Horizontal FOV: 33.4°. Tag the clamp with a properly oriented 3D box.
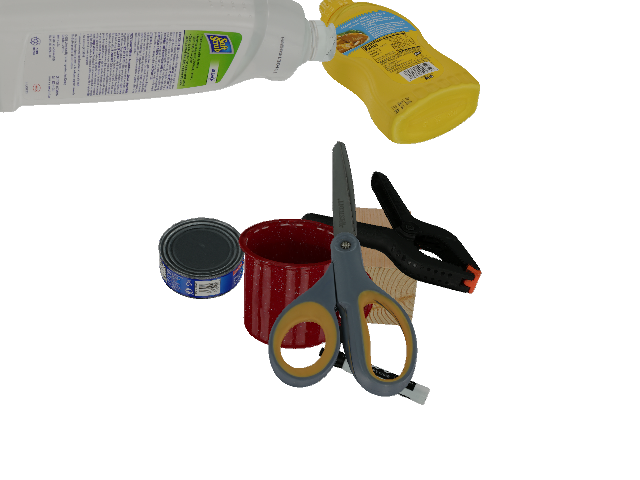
[{"bbox_3d":[0.090,-0.001,1.256,0.210,0.036,0.164,38,42,26],"label":"clamp"}]

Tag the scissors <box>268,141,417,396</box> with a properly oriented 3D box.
[{"bbox_3d":[-0.001,0.016,0.669,0.096,0.202,0.016,-14,-39,-9],"label":"scissors"}]

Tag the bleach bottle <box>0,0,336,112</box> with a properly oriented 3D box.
[{"bbox_3d":[-0.114,-0.145,0.792,0.250,0.068,0.103,-1,-34,-16],"label":"bleach bottle"}]

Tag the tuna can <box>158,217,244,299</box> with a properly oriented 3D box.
[{"bbox_3d":[-0.119,0.018,1.069,0.086,0.034,0.086,3,44,-3],"label":"tuna can"}]

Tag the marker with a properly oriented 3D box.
[{"bbox_3d":[0.055,0.140,1.114,0.121,0.020,0.020,22,4,9],"label":"marker"}]

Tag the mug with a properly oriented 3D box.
[{"bbox_3d":[-0.011,0.039,0.888,0.117,0.081,0.093,11,26,16],"label":"mug"}]

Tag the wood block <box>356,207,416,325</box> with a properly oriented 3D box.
[{"bbox_3d":[0.089,0.034,1.555,0.091,0.090,0.206,4,25,0],"label":"wood block"}]

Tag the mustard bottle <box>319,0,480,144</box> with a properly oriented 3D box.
[{"bbox_3d":[0.055,-0.169,0.988,0.096,0.058,0.192,-24,53,-20],"label":"mustard bottle"}]
